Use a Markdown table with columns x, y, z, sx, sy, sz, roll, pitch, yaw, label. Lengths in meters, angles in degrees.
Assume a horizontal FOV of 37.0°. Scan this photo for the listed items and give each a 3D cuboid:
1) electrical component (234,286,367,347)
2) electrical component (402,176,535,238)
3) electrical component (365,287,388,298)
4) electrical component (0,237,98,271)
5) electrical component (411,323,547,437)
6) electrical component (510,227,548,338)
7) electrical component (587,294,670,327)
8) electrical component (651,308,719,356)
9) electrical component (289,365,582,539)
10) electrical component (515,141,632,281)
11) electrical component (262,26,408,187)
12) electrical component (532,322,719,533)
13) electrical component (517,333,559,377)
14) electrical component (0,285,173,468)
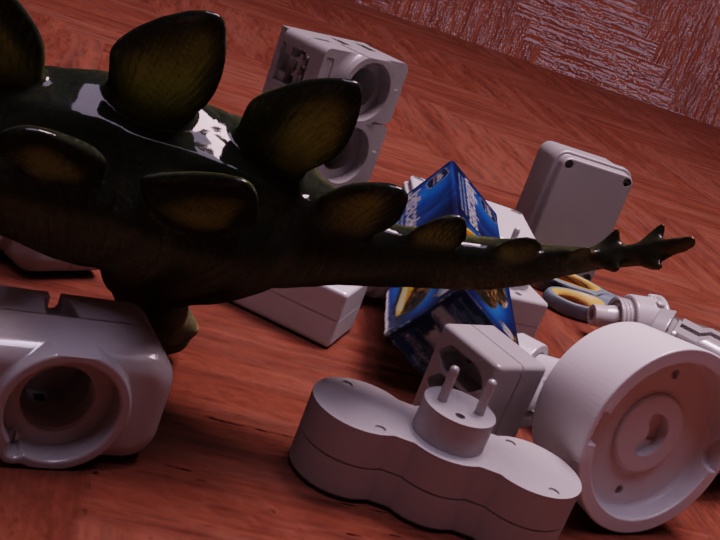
| x | y | z | sx | sy | sz | roll | pitch | yaw | label |
| --- | --- | --- | --- | --- | --- | --- | --- | --- | --- |
| -0.037 | -0.007 | 0.677 | 0.083 | 0.075 | 0.047 | 25 | 19 | 12 | electrical component |
| 0.082 | -0.023 | 0.876 | 0.109 | 0.056 | 0.108 | 18 | 19 | -7 | electrical component |
| 0.000 | 0.000 | 0.755 | 0.046 | 0.040 | 0.040 | -1 | 28 | -36 | electrical component |
| -0.194 | -0.040 | 0.638 | 0.059 | 0.053 | 0.095 | -1 | 29 | -48 | electrical component |
| 0.076 | 0.070 | 0.598 | 0.077 | 0.065 | 0.047 | 5 | 25 | -39 | electrical component |
| 0.105 | 0.007 | 0.785 | 0.047 | 0.076 | 0.065 | 12 | 20 | -23 | electrical component |
| 0.214 | 0.040 | 0.861 | 0.062 | 0.048 | 0.048 | 9 | 21 | -12 | electrical component |
| 0.236 | 0.064 | 0.796 | 0.057 | 0.058 | 0.078 | 29 | 20 | 16 | electrical component |
| 0.042 | 0.081 | 0.519 | 0.138 | 0.073 | 0.052 | 20 | 19 | -2 | electrical component |
| 0.189 | -0.052 | 0.981 | 0.078 | 0.113 | 0.057 | 15 | 16 | -15 | electrical component |
| -0.030 | -0.099 | 0.823 | 0.089 | 0.150 | 0.062 | 0 | 27 | -47 | electrical component |
| 0.144 | 0.080 | 0.585 | 0.108 | 0.108 | 0.060 | 9 | 16 | -31 | electrical component |
| 0.111 | 0.069 | 0.671 | 0.055 | 0.045 | 0.045 | 28 | 20 | 26 | electrical component |
| -0.133 | 0.046 | 0.464 | 0.095 | 0.053 | 0.059 | 9 | 21 | -30 | electrical component |
